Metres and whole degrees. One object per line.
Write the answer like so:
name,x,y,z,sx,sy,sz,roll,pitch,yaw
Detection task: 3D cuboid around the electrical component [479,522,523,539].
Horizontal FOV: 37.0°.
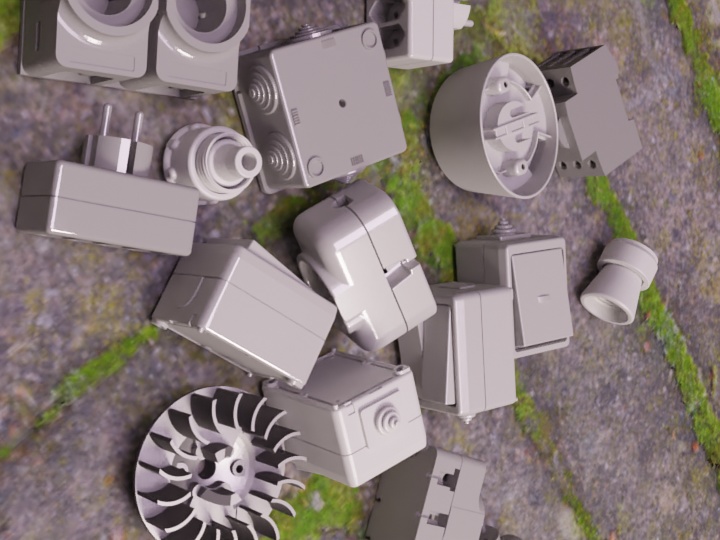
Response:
electrical component,0.085,0.208,0.767,0.077,0.043,0.079,-21,105,-35

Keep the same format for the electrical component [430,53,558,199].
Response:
electrical component,0.098,-0.099,0.746,0.099,0.064,0.099,-2,94,-37

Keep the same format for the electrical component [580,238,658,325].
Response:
electrical component,0.205,0.009,0.847,0.045,0.045,0.055,43,67,-31

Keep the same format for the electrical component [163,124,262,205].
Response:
electrical component,-0.080,-0.061,0.613,0.048,0.062,0.048,-3,95,-37

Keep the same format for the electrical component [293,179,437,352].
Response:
electrical component,0.000,0.000,0.673,0.059,0.054,0.095,-32,121,-14

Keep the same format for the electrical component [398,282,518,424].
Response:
electrical component,0.063,0.059,0.730,0.061,0.062,0.096,-8,97,-37

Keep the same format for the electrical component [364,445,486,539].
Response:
electrical component,0.046,0.166,0.730,0.056,0.050,0.089,22,80,-36

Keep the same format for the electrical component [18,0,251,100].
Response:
electrical component,-0.117,-0.193,0.578,0.105,0.060,0.186,2,91,-38

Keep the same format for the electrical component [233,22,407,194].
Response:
electrical component,-0.024,-0.101,0.662,0.100,0.048,0.099,-24,107,-34

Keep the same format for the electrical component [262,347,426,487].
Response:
electrical component,-0.005,0.093,0.658,0.062,0.096,0.061,-24,109,-34

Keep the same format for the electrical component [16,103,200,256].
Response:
electrical component,-0.133,-0.051,0.582,0.083,0.047,0.075,10,87,-37

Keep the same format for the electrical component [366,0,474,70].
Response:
electrical component,0.047,-0.177,0.713,0.076,0.047,0.083,-2,94,-37

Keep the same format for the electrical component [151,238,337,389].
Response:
electrical component,-0.061,0.026,0.633,0.096,0.062,0.061,34,72,-34

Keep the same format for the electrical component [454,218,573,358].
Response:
electrical component,0.111,0.011,0.764,0.062,0.061,0.096,-8,98,-37
